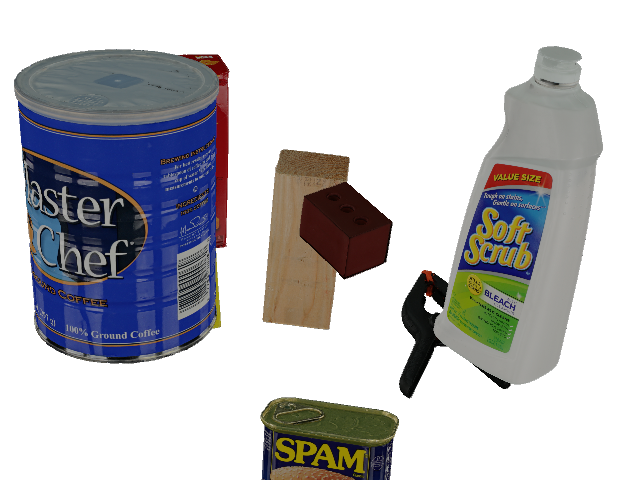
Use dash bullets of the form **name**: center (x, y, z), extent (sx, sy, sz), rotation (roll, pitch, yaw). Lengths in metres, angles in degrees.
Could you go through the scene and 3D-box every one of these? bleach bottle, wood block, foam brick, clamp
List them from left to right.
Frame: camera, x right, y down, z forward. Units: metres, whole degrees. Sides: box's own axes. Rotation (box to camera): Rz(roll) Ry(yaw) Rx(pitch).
- **wood block**: center (-0.019, -0.002, 1.366), extent (0.090, 0.206, 0.090), rotation (7, 25, 1)
- **foam brick**: center (0.023, -0.011, 1.017), extent (0.052, 0.051, 0.078), rotation (-21, 45, -29)
- **clamp**: center (0.143, 0.103, 1.168), extent (0.120, 0.171, 0.039), rotation (6, -44, -5)
- **bleach bottle**: center (0.147, -0.021, 0.783), extent (0.067, 0.251, 0.103), rotation (-21, 39, -36)

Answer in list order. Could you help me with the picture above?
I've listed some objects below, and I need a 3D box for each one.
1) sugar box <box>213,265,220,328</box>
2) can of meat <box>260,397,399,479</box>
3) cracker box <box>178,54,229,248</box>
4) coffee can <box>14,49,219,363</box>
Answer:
- **sugar box**: center (-0.136, -0.009, 0.894), extent (0.093, 0.176, 0.048), rotation (-8, 17, -19)
- **can of meat**: center (0.005, 0.173, 0.809), extent (0.102, 0.084, 0.057), rotation (7, 15, 11)
- **cracker box**: center (-0.185, -0.090, 1.171), extent (0.164, 0.214, 0.072), rotation (-5, 26, -17)
- **coffee can**: center (-0.106, -0.020, 0.572), extent (0.103, 0.140, 0.103), rotation (2, 26, -1)
